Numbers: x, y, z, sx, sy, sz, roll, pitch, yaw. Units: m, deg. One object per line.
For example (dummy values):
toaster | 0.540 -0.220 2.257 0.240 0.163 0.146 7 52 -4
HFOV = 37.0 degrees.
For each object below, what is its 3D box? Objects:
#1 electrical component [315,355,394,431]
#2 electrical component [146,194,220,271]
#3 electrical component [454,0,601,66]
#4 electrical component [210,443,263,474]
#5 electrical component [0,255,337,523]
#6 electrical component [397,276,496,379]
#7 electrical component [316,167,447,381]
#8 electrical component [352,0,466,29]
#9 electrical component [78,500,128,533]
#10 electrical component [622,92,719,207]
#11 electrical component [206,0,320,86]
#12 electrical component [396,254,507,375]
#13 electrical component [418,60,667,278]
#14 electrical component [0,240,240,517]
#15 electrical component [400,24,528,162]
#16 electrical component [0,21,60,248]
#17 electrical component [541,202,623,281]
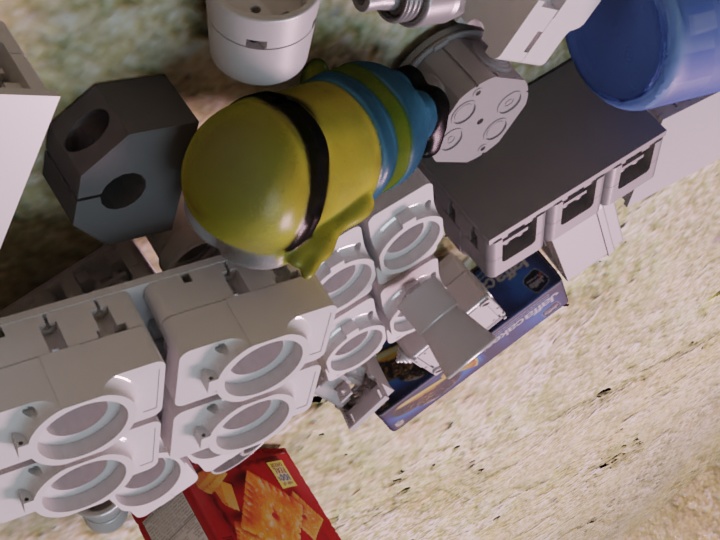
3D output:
electrical component | -0.014 0.084 0.870 0.042 0.081 0.064 -44 130 13
electrical component | -0.104 -0.020 0.624 0.040 0.046 0.040 -28 152 -17
electrical component | 0.106 -0.170 0.632 0.056 0.050 0.089 -4 139 -47
electrical component | -0.100 0.109 0.838 0.099 0.064 0.099 -42 163 -16
electrical component | -0.111 0.060 0.573 0.186 0.060 0.105 -17 146 -26
electrical component | 0.057 0.037 0.745 0.044 0.065 0.044 -39 172 -7
electrical component | 0.000 0.000 0.762 0.105 0.060 0.186 -31 152 -11
electrical component | 0.025 -0.151 0.575 0.062 0.043 0.043 -18 147 -31
electrical component | -0.199 0.178 0.828 0.044 0.044 0.065 -27 156 -19
electrical component | 0.282 -0.141 0.875 0.186 0.060 0.105 -26 151 -20
electrical component | -0.048 -0.123 0.521 0.055 0.055 0.047 -25 154 -23
electrical component | 0.062 0.039 0.895 0.096 0.061 0.062 -40 153 6
electrical component | 0.127 -0.073 0.765 0.150 0.089 0.061 -31 152 -11
electrical component | -0.142 0.076 0.679 0.105 0.060 0.186 -34 142 -7
electrical component | 0.061 -0.109 0.674 0.080 0.051 0.080 -28 152 -17
electrical component | -0.219 -0.023 0.467 0.105 0.060 0.186 -7 140 -45
electrical component | 0.161 -0.050 0.855 0.057 0.078 0.113 -35 153 3
